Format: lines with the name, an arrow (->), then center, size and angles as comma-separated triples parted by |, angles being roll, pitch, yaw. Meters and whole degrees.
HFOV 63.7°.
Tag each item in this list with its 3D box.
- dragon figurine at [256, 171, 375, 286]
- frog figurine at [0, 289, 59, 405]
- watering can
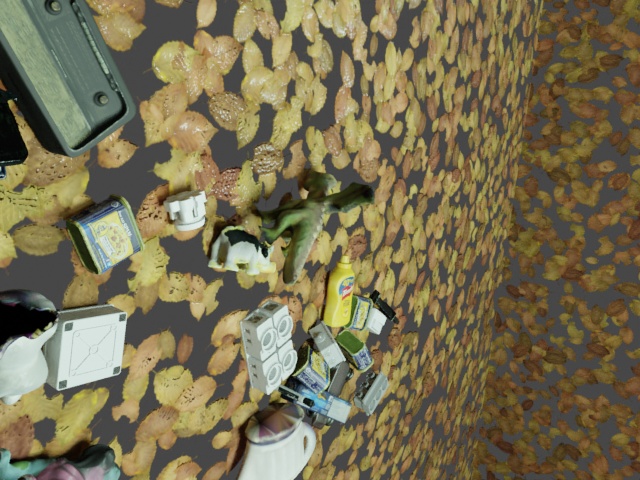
dragon figurine -> 0.003, -0.054, 1.073 | 0.242, 0.417, 0.120 | -31, 118, 2
frog figurine -> -0.427, 0.147, 0.708 | 0.140, 0.123, 0.156 | -57, 177, -39
watering can -> -0.136, 0.524, 1.212 | 0.351, 0.104, 0.221 | -19, 115, -43
